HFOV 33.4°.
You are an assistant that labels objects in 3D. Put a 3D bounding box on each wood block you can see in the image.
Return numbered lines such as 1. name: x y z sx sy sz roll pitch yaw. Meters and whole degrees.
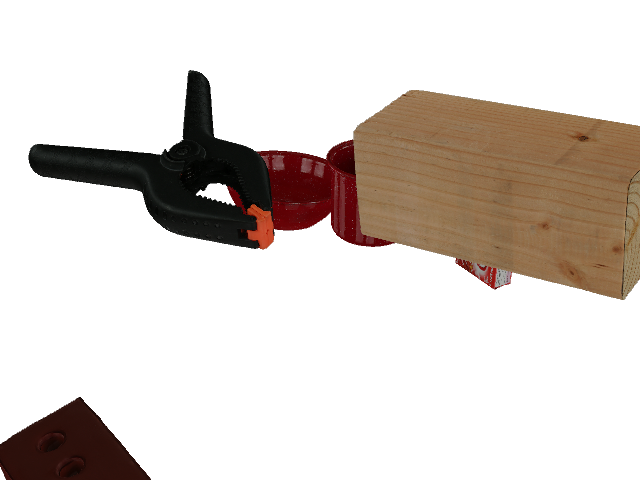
1. wood block: 0.135 -0.040 0.764 0.206 0.090 0.090 15 35 33

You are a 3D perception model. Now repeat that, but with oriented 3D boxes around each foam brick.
1. foam brick: -0.117 0.128 0.528 0.052 0.051 0.078 -30 42 -25

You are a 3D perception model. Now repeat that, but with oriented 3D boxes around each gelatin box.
1. gelatin box: 0.195 0.002 1.258 0.030 0.089 0.073 -16 33 -28

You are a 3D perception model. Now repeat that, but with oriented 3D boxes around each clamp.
1. clamp: -0.098 -0.061 0.809 0.210 0.036 0.164 29 53 33

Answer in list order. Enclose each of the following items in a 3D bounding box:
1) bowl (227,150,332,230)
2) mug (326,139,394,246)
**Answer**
1. bowl: -0.044 -0.056 1.303 0.162 0.055 0.162 5 26 -3
2. mug: 0.063 -0.048 1.075 0.117 0.081 0.093 -5 31 -9
